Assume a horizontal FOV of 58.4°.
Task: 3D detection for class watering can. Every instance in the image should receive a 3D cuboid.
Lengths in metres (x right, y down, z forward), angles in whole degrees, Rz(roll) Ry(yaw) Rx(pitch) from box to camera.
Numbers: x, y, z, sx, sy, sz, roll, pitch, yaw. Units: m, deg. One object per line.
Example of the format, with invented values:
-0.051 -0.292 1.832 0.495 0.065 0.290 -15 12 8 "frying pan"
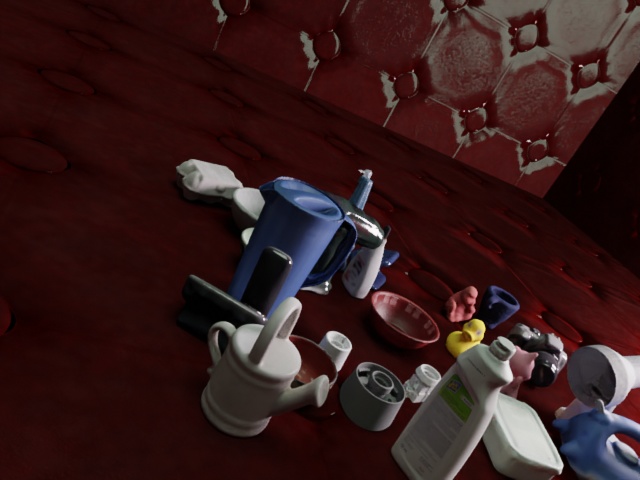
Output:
-0.069 0.161 0.756 0.173 0.194 0.101 26 23 -8 "watering can"

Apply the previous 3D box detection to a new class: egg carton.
-0.253 -0.129 1.316 0.151 0.069 0.107 8 30 -41 "egg carton"

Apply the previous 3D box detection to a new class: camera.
0.502 0.268 1.325 0.143 0.100 0.137 33 23 10 "camera"

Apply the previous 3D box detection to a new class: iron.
0.578 0.404 1.073 0.258 0.141 0.119 29 22 0 "iron"

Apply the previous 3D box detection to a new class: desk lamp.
0.579 0.315 1.168 0.204 0.213 0.117 15 26 -31 "desk lamp"

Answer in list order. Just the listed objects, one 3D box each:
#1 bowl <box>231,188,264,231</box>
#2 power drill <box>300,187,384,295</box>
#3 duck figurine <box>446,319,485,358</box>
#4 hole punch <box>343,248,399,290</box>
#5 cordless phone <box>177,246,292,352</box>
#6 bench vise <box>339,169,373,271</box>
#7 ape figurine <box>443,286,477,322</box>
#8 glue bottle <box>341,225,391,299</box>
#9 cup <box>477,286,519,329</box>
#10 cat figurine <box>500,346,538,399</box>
-0.130 -0.043 1.272 0.168 0.074 0.167 25 23 -11 "bowl"
0.011 0.004 1.163 0.230 0.208 0.075 14 27 -32 "power drill"
0.332 0.212 1.261 0.077 0.086 0.105 40 25 26 "duck figurine"
0.122 0.051 1.349 0.101 0.091 0.109 33 23 11 "hole punch"
-0.128 0.070 0.890 0.147 0.185 0.094 29 22 0 "cordless phone"
0.078 -0.047 1.335 0.122 0.219 0.207 17 25 -27 "bench vise"
0.349 0.153 1.400 0.078 0.092 0.076 26 22 -6 "ape figurine"
0.107 0.040 1.247 0.037 0.173 0.078 12 28 -35 "glue bottle"
0.434 0.178 1.443 0.118 0.095 0.091 0 36 -49 "cup"
0.398 0.273 1.168 0.067 0.117 0.128 34 23 12 "cat figurine"
